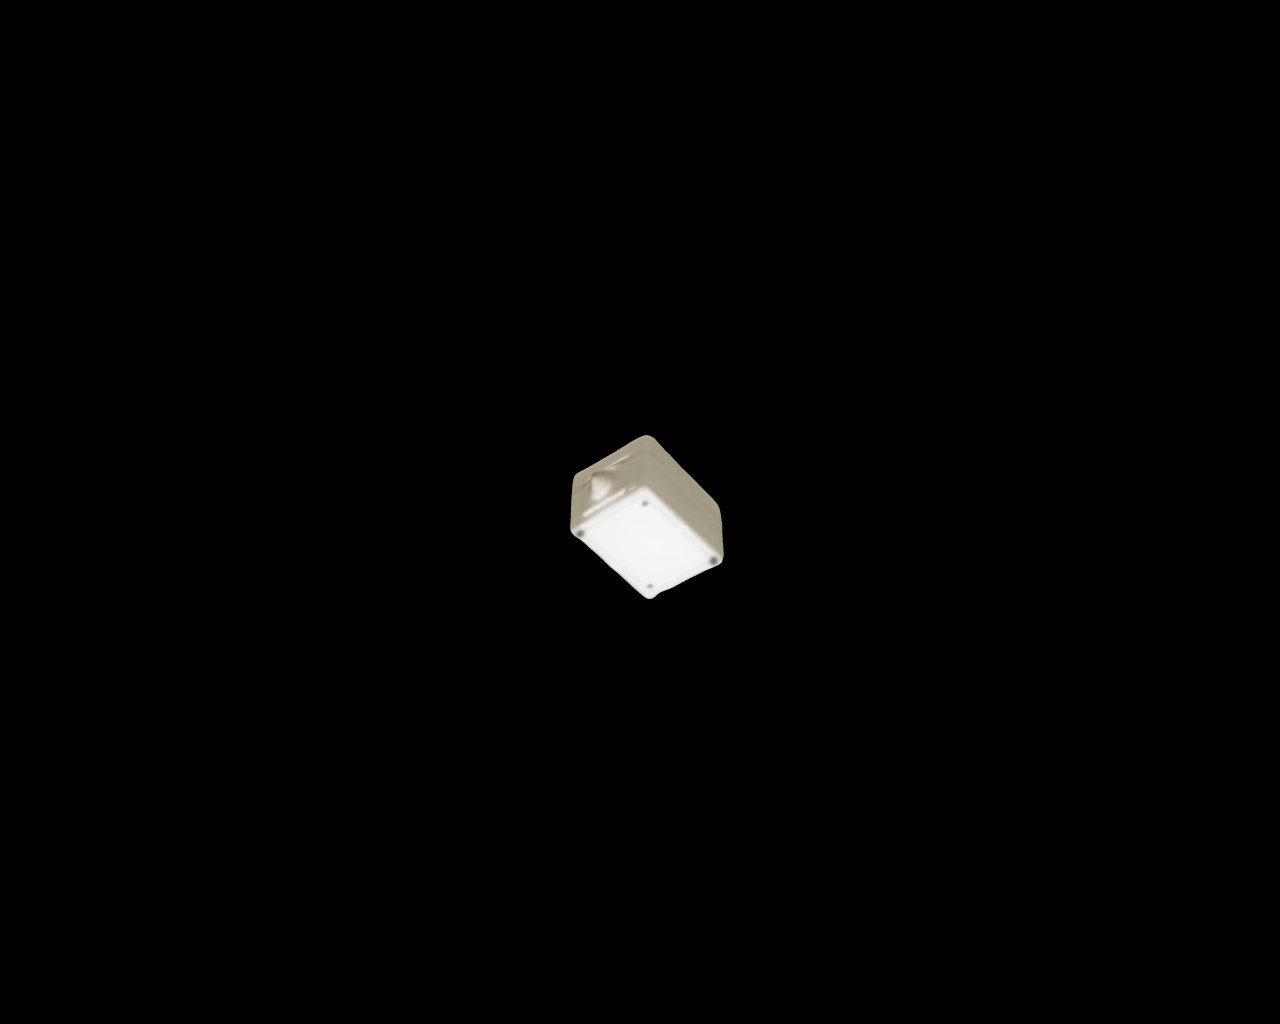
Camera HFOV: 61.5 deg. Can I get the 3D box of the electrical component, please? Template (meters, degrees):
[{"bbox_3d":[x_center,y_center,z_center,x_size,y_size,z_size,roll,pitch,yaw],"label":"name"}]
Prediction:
[{"bbox_3d":[0.001,-0.003,0.650,0.061,0.061,0.096,-30,-54,24],"label":"electrical component"}]
